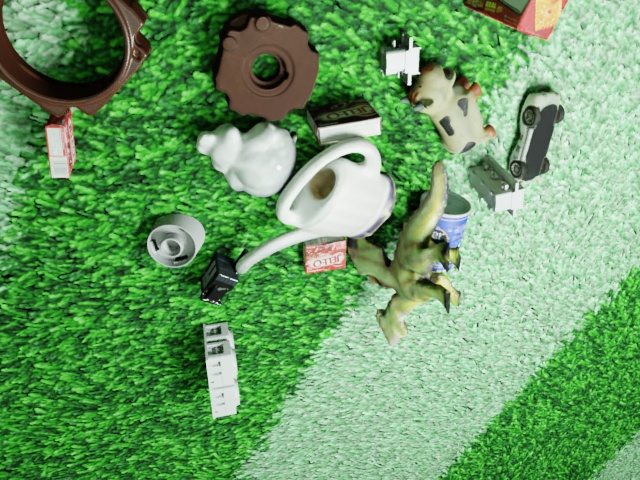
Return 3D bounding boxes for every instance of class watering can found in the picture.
[{"bbox_3d":[0.003,-0.048,0.961,0.223,0.106,0.342,12,130,-43],"label":"watering can"}]

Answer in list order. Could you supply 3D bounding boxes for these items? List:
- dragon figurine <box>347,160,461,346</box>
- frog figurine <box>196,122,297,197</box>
[{"bbox_3d":[0.155,0.034,1.025,0.243,0.124,0.404,5,114,33],"label":"dragon figurine"},{"bbox_3d":[-0.123,-0.145,0.871,0.158,0.125,0.135,15,137,-38],"label":"frog figurine"}]
